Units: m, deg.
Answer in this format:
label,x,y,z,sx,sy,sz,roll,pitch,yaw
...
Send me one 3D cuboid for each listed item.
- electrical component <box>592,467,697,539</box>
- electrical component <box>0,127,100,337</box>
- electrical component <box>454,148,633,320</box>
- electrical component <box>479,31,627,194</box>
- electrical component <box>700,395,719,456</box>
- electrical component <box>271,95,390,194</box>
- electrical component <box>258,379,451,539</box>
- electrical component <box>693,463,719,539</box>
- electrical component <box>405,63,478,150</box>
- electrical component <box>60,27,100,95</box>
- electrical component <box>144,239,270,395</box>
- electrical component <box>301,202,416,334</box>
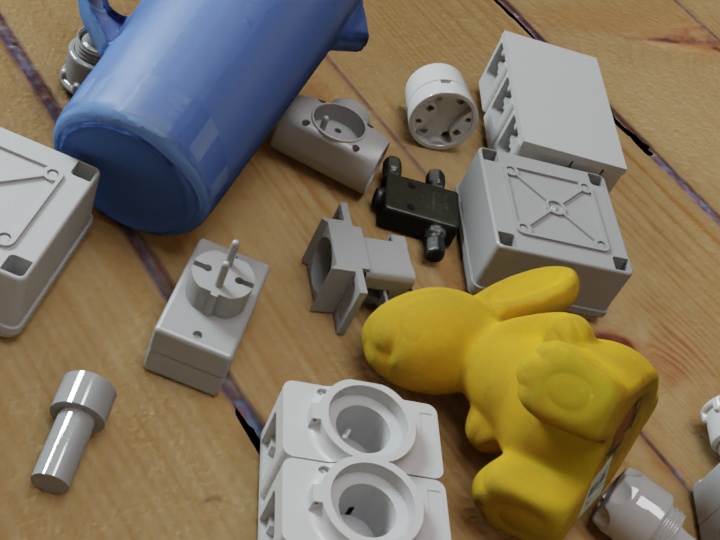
label,x,y,z,sx,sy,sz,roll,pitch,yaw
electrical component,0.174,0.152,0.642,0.062,0.043,0.043,37,43,10
electrical component,-0.223,-0.030,0.622,0.109,0.056,0.108,23,42,-3
electrical component,0.131,-0.027,0.789,0.109,0.056,0.108,11,44,-15
electrical component,0.153,-0.119,0.886,0.089,0.061,0.150,13,44,-13
electrical component,0.257,0.115,0.719,0.048,0.048,0.062,13,51,-14
electrical component,-0.016,-0.103,0.802,0.077,0.044,0.079,27,43,2
electrical component,-0.003,0.136,0.559,0.089,0.061,0.150,12,44,-15
electrical component,0.256,0.141,0.653,0.062,0.096,0.061,17,44,-10
electrical component,0.064,-0.133,0.864,0.055,0.055,0.047,10,41,-16
electrical component,-0.184,-0.152,0.758,0.048,0.062,0.048,13,44,-13
electrical component,-0.084,0.015,0.630,0.047,0.075,0.083,22,43,-4
electrical component,0.000,0.000,0.711,0.064,0.042,0.081,8,45,-23
